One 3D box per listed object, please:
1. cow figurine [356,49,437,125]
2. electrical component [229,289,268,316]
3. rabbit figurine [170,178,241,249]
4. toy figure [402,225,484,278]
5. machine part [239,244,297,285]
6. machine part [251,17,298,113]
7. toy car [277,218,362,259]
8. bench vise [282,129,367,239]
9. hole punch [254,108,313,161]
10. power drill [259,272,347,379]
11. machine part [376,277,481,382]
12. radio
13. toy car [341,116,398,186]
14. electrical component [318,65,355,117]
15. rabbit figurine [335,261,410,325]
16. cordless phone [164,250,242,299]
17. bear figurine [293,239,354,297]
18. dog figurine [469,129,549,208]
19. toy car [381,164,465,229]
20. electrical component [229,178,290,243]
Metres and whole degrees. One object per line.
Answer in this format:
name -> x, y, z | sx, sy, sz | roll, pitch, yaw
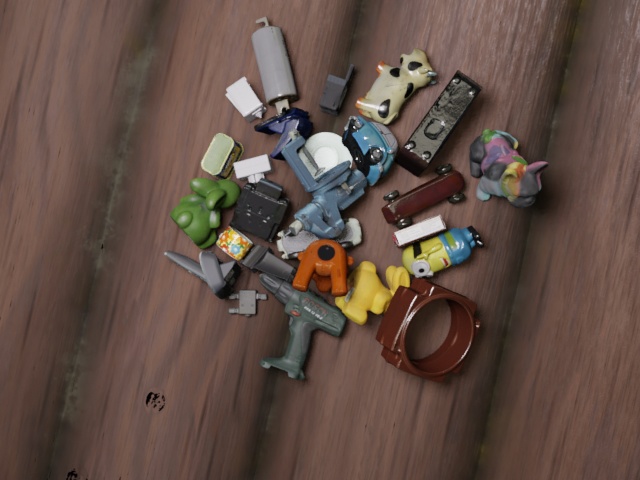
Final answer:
cow figurine -> 0.184, -0.354, 1.240 | 0.127, 0.085, 0.195 | 32, 89, 11
electrical component -> -0.173, 0.151, 1.289 | 0.094, 0.021, 0.063 | -1, 89, 3
rabbit figurine -> -0.263, -0.087, 1.252 | 0.170, 0.159, 0.121 | -43, 76, -12
toy figure -> 0.276, 0.026, 1.223 | 0.180, 0.089, 0.082 | -28, 112, 4
machine part -> -0.112, 0.058, 1.240 | 0.139, 0.039, 0.084 | 27, 51, 24
machine part -> -0.107, -0.408, 1.268 | 0.079, 0.079, 0.243 | -13, 87, 4
toy car -> -0.003, -0.004, 1.262 | 0.202, 0.056, 0.073 | -11, 89, 7
bench vise -> -0.014, -0.126, 1.180 | 0.224, 0.129, 0.240 | -37, 103, -13
hole punch -> -0.073, -0.243, 1.239 | 0.116, 0.142, 0.092 | -25, 85, 18
power drill -> -0.069, 0.205, 1.255 | 0.232, 0.086, 0.207 | 23, 81, 2
machine part -> 0.241, 0.198, 1.181 | 0.201, 0.087, 0.201 | 24, 90, -24
radio -> 0.263, -0.258, 1.206 | 0.073, 0.131, 0.229 | 34, 92, 3
toy car -> 0.124, -0.214, 1.241 | 0.103, 0.109, 0.161 | -22, 75, -19
electrical component -> 0.039, -0.356, 1.256 | 0.048, 0.075, 0.119 | 20, 95, 4
rabbit figurine -> 0.143, 0.132, 1.234 | 0.173, 0.122, 0.162 | 31, 82, -9
cordless phone -> -0.283, 0.058, 1.240 | 0.184, 0.146, 0.088 | 26, 78, 6
bear figurine -> 0.007, 0.077, 1.182 | 0.120, 0.195, 0.132 | 9, 68, 2
dog figurine -> 0.403, -0.159, 1.150 | 0.109, 0.219, 0.191 | -12, 89, 1
toy car -> 0.238, -0.100, 1.245 | 0.202, 0.053, 0.089 | -27, 101, 2
electrical component -> -0.137, -0.075, 1.251 | 0.115, 0.058, 0.134 | 21, 108, -6
